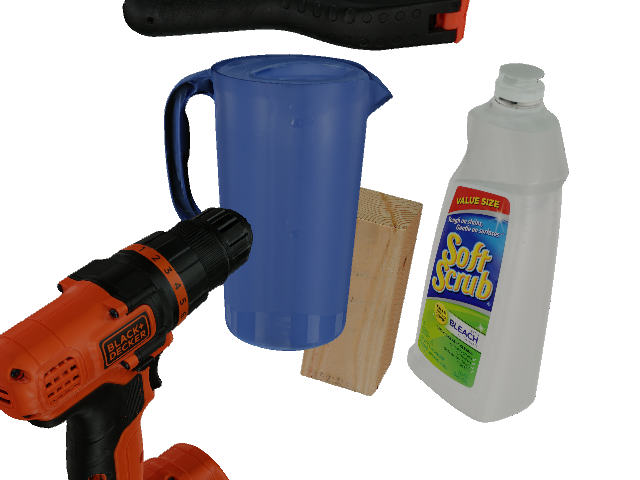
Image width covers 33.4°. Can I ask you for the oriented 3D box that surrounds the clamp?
[{"bbox_3d":[-0.013,-0.124,0.549,0.172,0.039,0.120,13,42,16],"label":"clamp"}]

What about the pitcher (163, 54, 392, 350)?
[{"bbox_3d":[-0.038,-0.035,0.913,0.149,0.243,0.144,20,26,41],"label":"pitcher"}]

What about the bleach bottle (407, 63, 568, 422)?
[{"bbox_3d":[0.117,-0.001,0.737,0.068,0.251,0.103,-16,34,-29],"label":"bleach bottle"}]

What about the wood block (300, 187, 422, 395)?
[{"bbox_3d":[0.046,0.055,1.196,0.090,0.206,0.090,15,24,13],"label":"wood block"}]

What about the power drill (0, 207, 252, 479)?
[{"bbox_3d":[-0.099,0.089,0.619,0.057,0.188,0.184,20,39,36],"label":"power drill"}]
